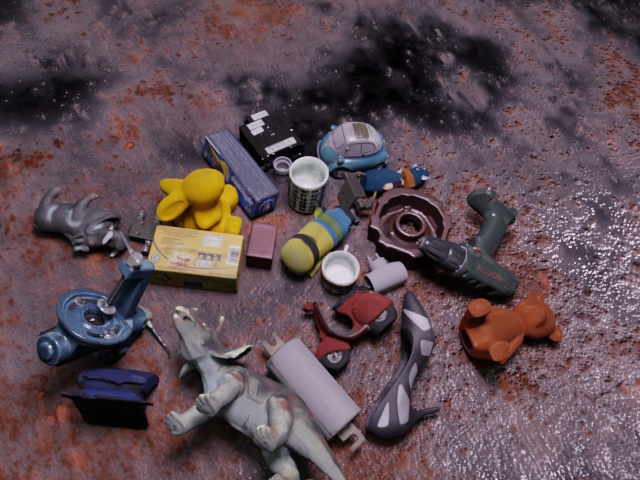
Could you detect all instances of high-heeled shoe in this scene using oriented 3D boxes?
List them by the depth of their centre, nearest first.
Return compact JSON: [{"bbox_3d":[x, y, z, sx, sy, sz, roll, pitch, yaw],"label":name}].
[{"bbox_3d":[0.130,0.217,0.951,0.145,0.086,0.249,-4,70,-16],"label":"high-heeled shoe"}]

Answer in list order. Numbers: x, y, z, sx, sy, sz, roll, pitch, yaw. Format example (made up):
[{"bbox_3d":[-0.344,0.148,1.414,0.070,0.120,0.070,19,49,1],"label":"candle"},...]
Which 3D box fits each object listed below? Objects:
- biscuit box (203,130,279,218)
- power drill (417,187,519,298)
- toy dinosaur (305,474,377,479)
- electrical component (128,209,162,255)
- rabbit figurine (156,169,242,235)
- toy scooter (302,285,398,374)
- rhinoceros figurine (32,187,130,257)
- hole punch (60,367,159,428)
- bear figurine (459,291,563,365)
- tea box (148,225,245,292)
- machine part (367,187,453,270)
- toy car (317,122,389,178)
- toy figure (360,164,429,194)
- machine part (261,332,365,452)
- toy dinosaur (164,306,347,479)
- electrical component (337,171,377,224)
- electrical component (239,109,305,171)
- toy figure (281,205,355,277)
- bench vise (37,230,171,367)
[{"bbox_3d":[-0.169,-0.141,1.135,0.063,0.059,0.203,-25,65,-33],"label":"biscuit box"},{"bbox_3d":[0.310,-0.005,1.069,0.232,0.086,0.207,34,54,-14],"label":"power drill"},{"bbox_3d":[-0.078,0.506,0.756,0.471,0.105,0.199,-32,69,-23],"label":"toy dinosaur"},{"bbox_3d":[-0.349,-0.016,1.069,0.063,0.021,0.094,11,61,0],"label":"electrical component"},{"bbox_3d":[-0.229,-0.081,1.036,0.162,0.173,0.122,5,64,-9],"label":"rabbit figurine"},{"bbox_3d":[0.045,0.144,0.996,0.184,0.075,0.135,-37,70,-19],"label":"toy scooter"},{"bbox_3d":[-0.458,-0.031,1.036,0.190,0.073,0.112,17,59,3],"label":"rhinoceros figurine"},{"bbox_3d":[-0.329,0.243,0.877,0.142,0.115,0.092,9,52,-2],"label":"hole punch"},{"bbox_3d":[0.365,0.157,0.997,0.196,0.132,0.120,-15,69,-8],"label":"bear figurine"},{"bbox_3d":[-0.235,0.037,1.026,0.170,0.068,0.098,8,59,-1],"label":"tea box"},{"bbox_3d":[0.185,-0.026,1.119,0.179,0.056,0.179,3,59,-5],"label":"machine part"},{"bbox_3d":[0.076,-0.207,1.183,0.162,0.102,0.109,-5,62,-7],"label":"toy car"},{"bbox_3d":[0.165,-0.133,1.178,0.154,0.057,0.064,-6,68,-16],"label":"toy figure"},{"bbox_3d":[-0.012,0.254,0.924,0.079,0.079,0.243,-36,70,-23],"label":"machine part"},{"bbox_3d":[-0.093,0.269,0.854,0.405,0.131,0.192,33,27,8],"label":"toy dinosaur"},{"bbox_3d":[0.077,-0.096,1.135,0.045,0.078,0.102,-10,56,-27],"label":"electrical component"},{"bbox_3d":[-0.113,-0.228,1.198,0.115,0.058,0.134,-24,66,-21],"label":"electrical component"},{"bbox_3d":[-0.005,-0.006,1.066,0.082,0.089,0.180,39,66,23],"label":"toy figure"},{"bbox_3d":[-0.329,0.112,0.871,0.129,0.240,0.223,46,23,25],"label":"bench vise"}]
